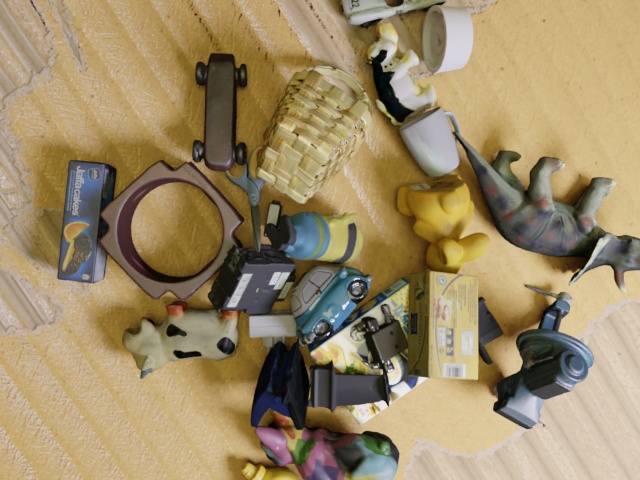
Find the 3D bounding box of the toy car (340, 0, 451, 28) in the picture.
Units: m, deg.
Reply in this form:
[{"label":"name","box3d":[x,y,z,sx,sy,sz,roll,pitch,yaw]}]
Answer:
[{"label":"toy car","box3d":[0.134,-0.423,0.924,0.202,0.056,0.073,-16,94,-2]}]

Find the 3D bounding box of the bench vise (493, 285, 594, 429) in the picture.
[{"label":"bench vise","box3d":[0.387,0.199,0.929,0.129,0.223,0.240,23,58,11]}]

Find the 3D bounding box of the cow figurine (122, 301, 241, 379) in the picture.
[{"label":"cow figurine","box3d":[-0.237,0.170,0.918,0.195,0.085,0.127,3,86,-5]}]

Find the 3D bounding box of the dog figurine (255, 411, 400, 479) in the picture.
[{"label":"dog figurine","box3d":[0.001,0.349,0.910,0.219,0.108,0.191,38,127,-4]}]

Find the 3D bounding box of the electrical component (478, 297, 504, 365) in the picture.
[{"label":"electrical component","box3d":[0.287,0.158,0.953,0.048,0.075,0.119,-30,91,-2]}]

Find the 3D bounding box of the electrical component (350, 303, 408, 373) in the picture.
[{"label":"electrical component","box3d":[0.099,0.166,0.890,0.078,0.045,0.102,-30,97,-30]}]

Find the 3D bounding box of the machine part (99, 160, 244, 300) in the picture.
[{"label":"machine part","box3d":[-0.244,-0.016,0.905,0.201,0.087,0.201,-43,93,-1]}]

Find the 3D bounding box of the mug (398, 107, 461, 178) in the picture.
[{"label":"mug","box3d":[0.202,-0.170,0.936,0.109,0.081,0.107,-33,104,-28]}]

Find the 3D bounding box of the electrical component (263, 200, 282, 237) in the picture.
[{"label":"electrical component","box3d":[-0.079,-0.036,0.909,0.021,0.094,0.063,10,93,0]}]

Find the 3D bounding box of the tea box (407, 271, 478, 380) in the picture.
[{"label":"tea box","box3d":[0.201,0.140,0.881,0.098,0.068,0.169,9,76,-21]}]

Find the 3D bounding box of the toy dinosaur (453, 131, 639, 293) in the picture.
[{"label":"toy dinosaur","box3d":[0.389,-0.038,0.933,0.405,0.131,0.192,19,91,1]}]

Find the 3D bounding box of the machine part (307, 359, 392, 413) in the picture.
[{"label":"machine part","box3d":[0.050,0.243,0.892,0.139,0.039,0.084,3,88,-1]}]

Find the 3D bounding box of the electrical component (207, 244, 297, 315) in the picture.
[{"label":"electrical component","box3d":[-0.105,0.066,0.896,0.058,0.134,0.114,51,120,35]}]

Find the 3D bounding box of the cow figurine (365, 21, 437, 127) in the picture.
[{"label":"cow figurine","box3d":[0.123,-0.285,0.927,0.098,0.068,0.167,-31,93,4]}]

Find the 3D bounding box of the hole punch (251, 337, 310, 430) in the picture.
[{"label":"hole punch","box3d":[-0.072,0.241,0.894,0.092,0.142,0.115,-1,124,12]}]

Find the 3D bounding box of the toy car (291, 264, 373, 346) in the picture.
[{"label":"toy car","box3d":[0.005,0.097,0.907,0.103,0.109,0.161,44,72,2]}]

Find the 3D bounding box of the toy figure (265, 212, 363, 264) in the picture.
[{"label":"toy figure","box3d":[-0.005,-0.002,0.889,0.180,0.082,0.089,-2,94,-48]}]

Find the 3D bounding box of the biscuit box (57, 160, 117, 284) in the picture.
[{"label":"biscuit box","box3d":[-0.393,-0.031,0.906,0.063,0.059,0.202,7,92,-4]}]

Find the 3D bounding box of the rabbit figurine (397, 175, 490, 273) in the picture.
[{"label":"rabbit figurine","box3d":[0.220,-0.013,0.916,0.122,0.162,0.173,-12,112,-15]}]

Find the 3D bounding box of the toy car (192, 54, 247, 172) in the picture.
[{"label":"toy car","box3d":[-0.168,-0.215,0.913,0.089,0.053,0.202,0,84,-1]}]
